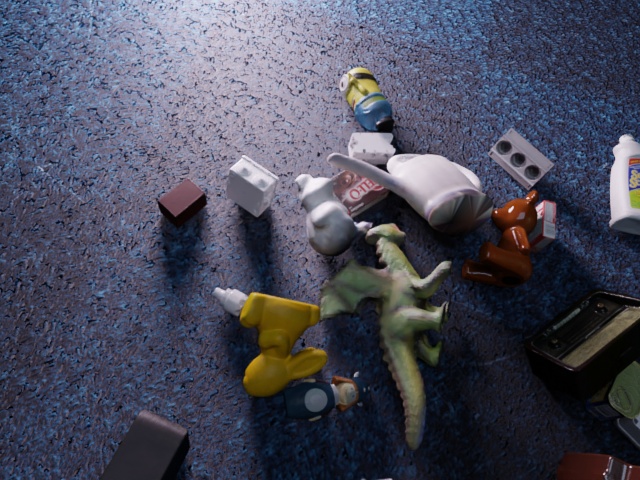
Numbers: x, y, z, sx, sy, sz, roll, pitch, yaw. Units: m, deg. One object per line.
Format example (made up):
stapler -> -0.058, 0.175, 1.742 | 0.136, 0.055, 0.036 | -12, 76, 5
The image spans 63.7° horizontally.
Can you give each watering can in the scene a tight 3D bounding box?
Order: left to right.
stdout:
watering can -> 0.199, -0.105, 1.028 | 0.348, 0.102, 0.229 | -2, 40, -28

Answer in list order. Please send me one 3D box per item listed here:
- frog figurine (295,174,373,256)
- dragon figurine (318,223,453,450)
frog figurine -> 0.003, -0.049, 0.982 | 0.159, 0.138, 0.122 | 41, 94, -9
dragon figurine -> 0.113, 0.139, 0.950 | 0.243, 0.119, 0.419 | 11, 60, 16
